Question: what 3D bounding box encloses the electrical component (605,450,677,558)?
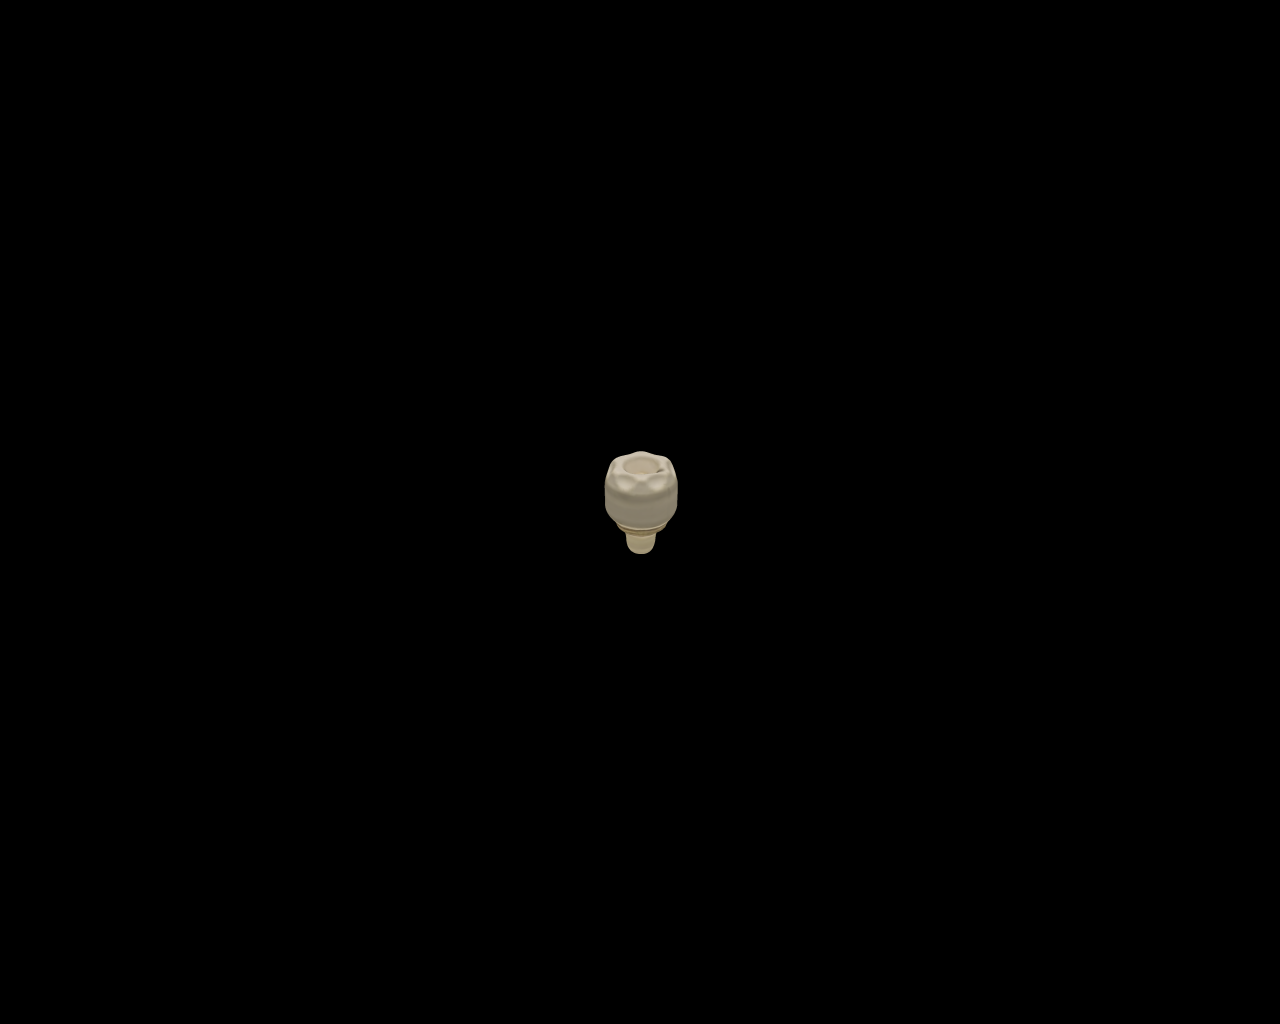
[{"bbox_3d":[0.001,-0.003,0.650,0.043,0.062,0.043,0,31,0],"label":"electrical component"}]
